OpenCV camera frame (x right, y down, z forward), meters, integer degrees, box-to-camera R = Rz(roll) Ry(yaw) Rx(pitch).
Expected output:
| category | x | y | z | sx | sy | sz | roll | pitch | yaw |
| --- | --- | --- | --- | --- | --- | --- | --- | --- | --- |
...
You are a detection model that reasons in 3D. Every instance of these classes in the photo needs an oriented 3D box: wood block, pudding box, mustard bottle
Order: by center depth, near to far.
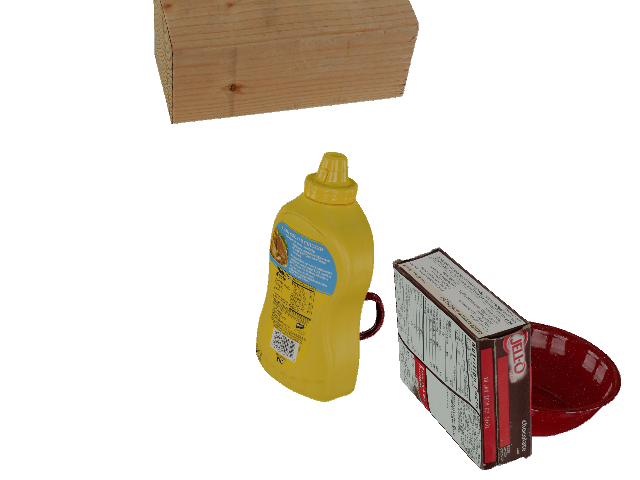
| category | x | y | z | sx | sy | sz | roll | pitch | yaw |
| --- | --- | --- | --- | --- | --- | --- | --- | --- | --- |
| pudding box | 0.084 | 0.068 | 0.638 | 0.039 | 0.090 | 0.114 | -14 | 27 | -19 |
| mustard bottle | -0.002 | 0.023 | 0.842 | 0.058 | 0.192 | 0.096 | -10 | 28 | -38 |
| wood block | -0.032 | -0.171 | 0.910 | 0.206 | 0.090 | 0.091 | -8 | -35 | -13 |

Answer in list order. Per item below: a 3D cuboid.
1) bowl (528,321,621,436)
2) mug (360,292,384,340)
| category | x | y | z | sx | sy | sz | roll | pitch | yaw |
| --- | --- | --- | --- | --- | --- | --- | --- | --- | --- |
| bowl | 0.202 | 0.139 | 1.026 | 0.162 | 0.055 | 0.162 | 4 | 26 | -2 |
| mug | 0.012 | 0.086 | 1.165 | 0.117 | 0.081 | 0.093 | -6 | 25 | -11 |
